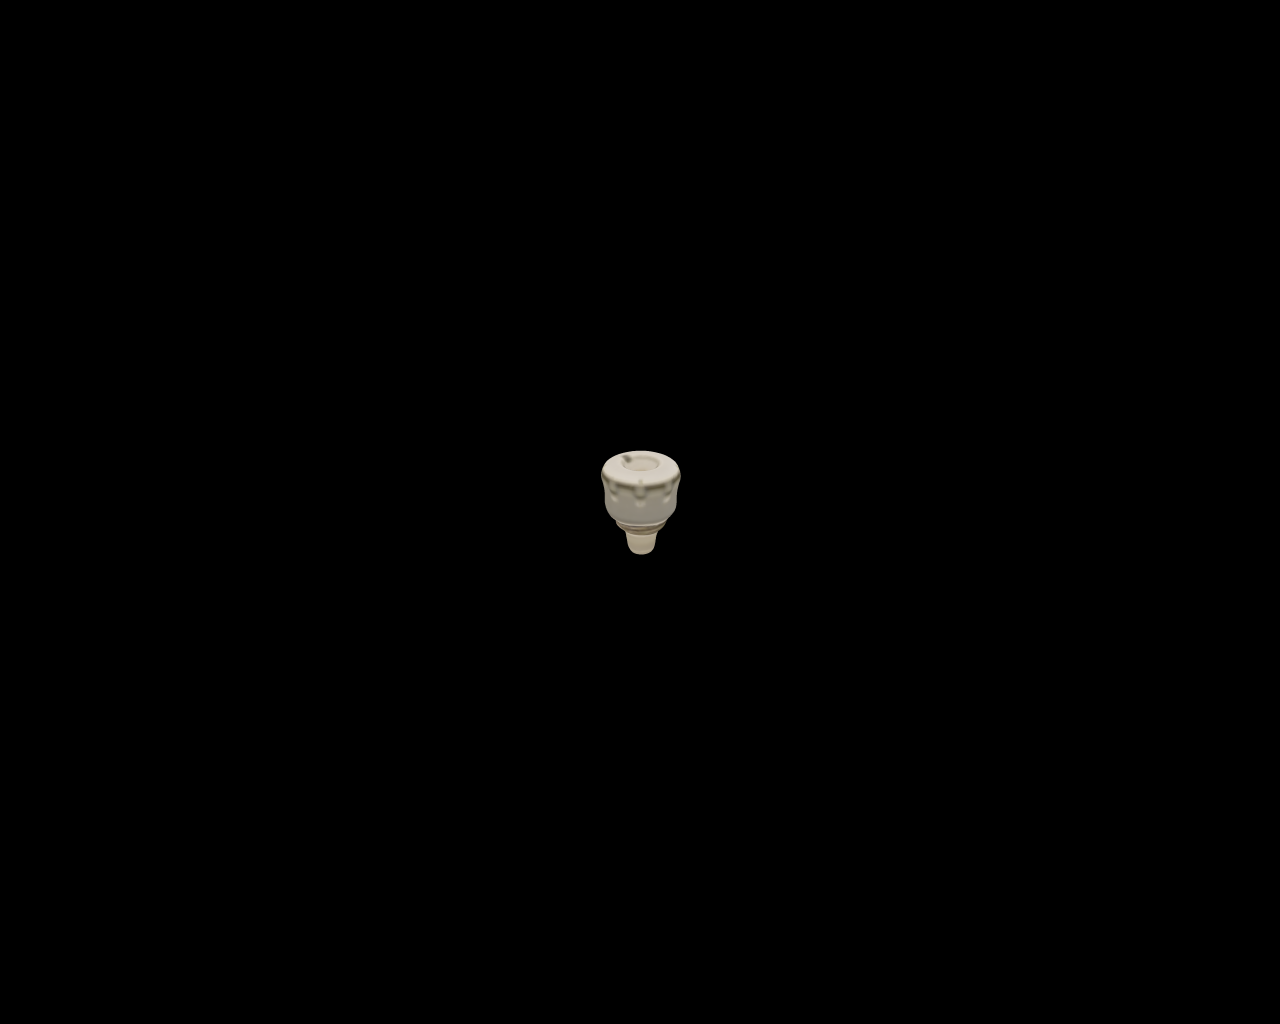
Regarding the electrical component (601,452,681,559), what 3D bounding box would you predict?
[{"bbox_3d":[0.001,-0.003,0.650,0.048,0.062,0.048,0,27,0],"label":"electrical component"}]
